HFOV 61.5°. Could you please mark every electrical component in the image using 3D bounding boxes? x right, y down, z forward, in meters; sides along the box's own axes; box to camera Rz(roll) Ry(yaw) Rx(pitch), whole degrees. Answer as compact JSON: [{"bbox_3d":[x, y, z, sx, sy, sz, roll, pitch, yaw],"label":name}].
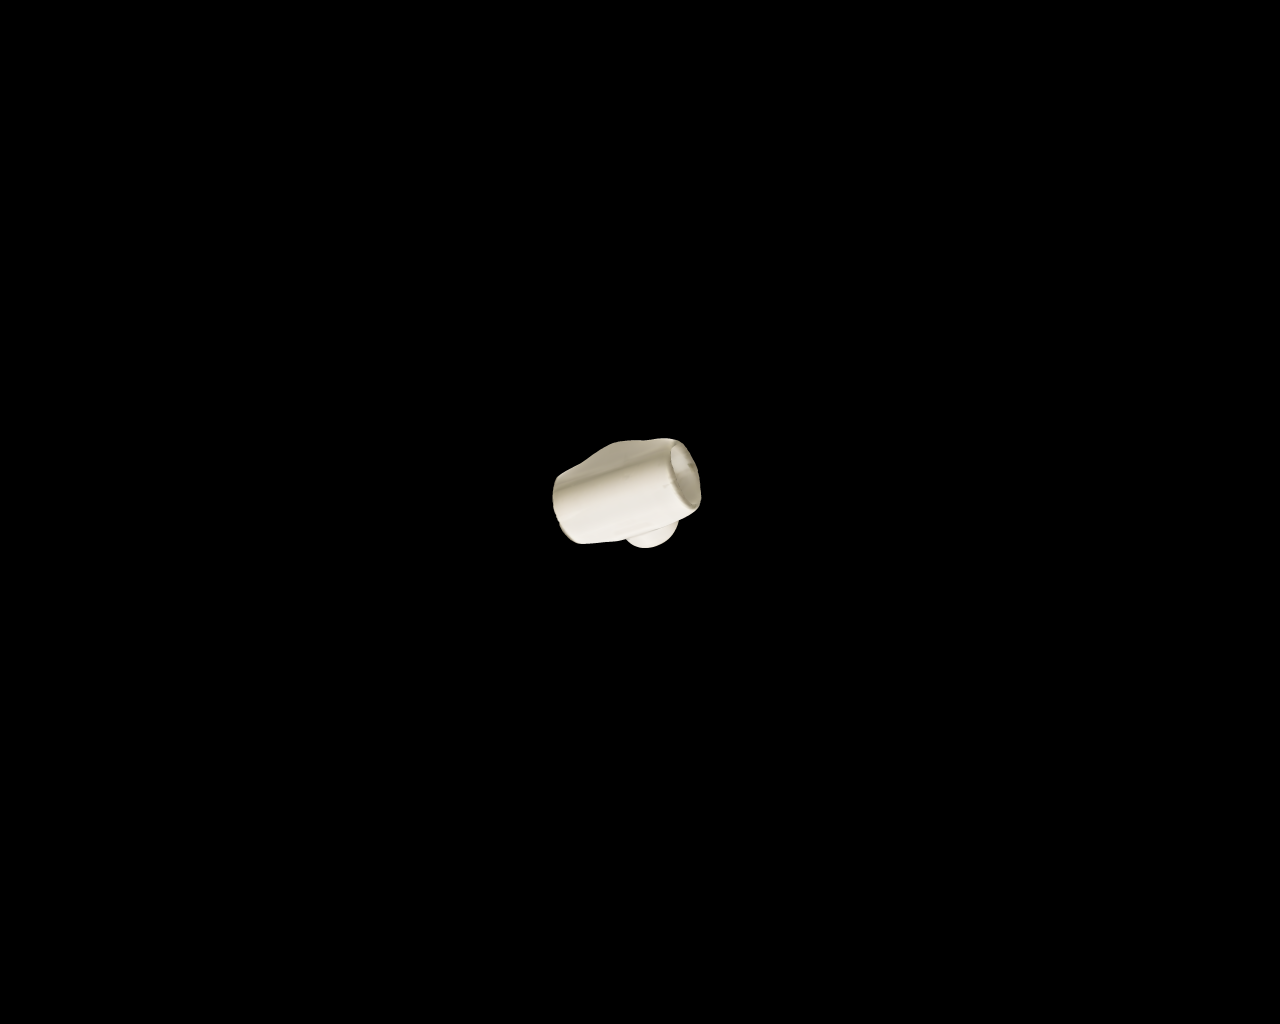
[{"bbox_3d":[0.001,-0.003,0.650,0.077,0.043,0.079,-17,-40,22],"label":"electrical component"}]
